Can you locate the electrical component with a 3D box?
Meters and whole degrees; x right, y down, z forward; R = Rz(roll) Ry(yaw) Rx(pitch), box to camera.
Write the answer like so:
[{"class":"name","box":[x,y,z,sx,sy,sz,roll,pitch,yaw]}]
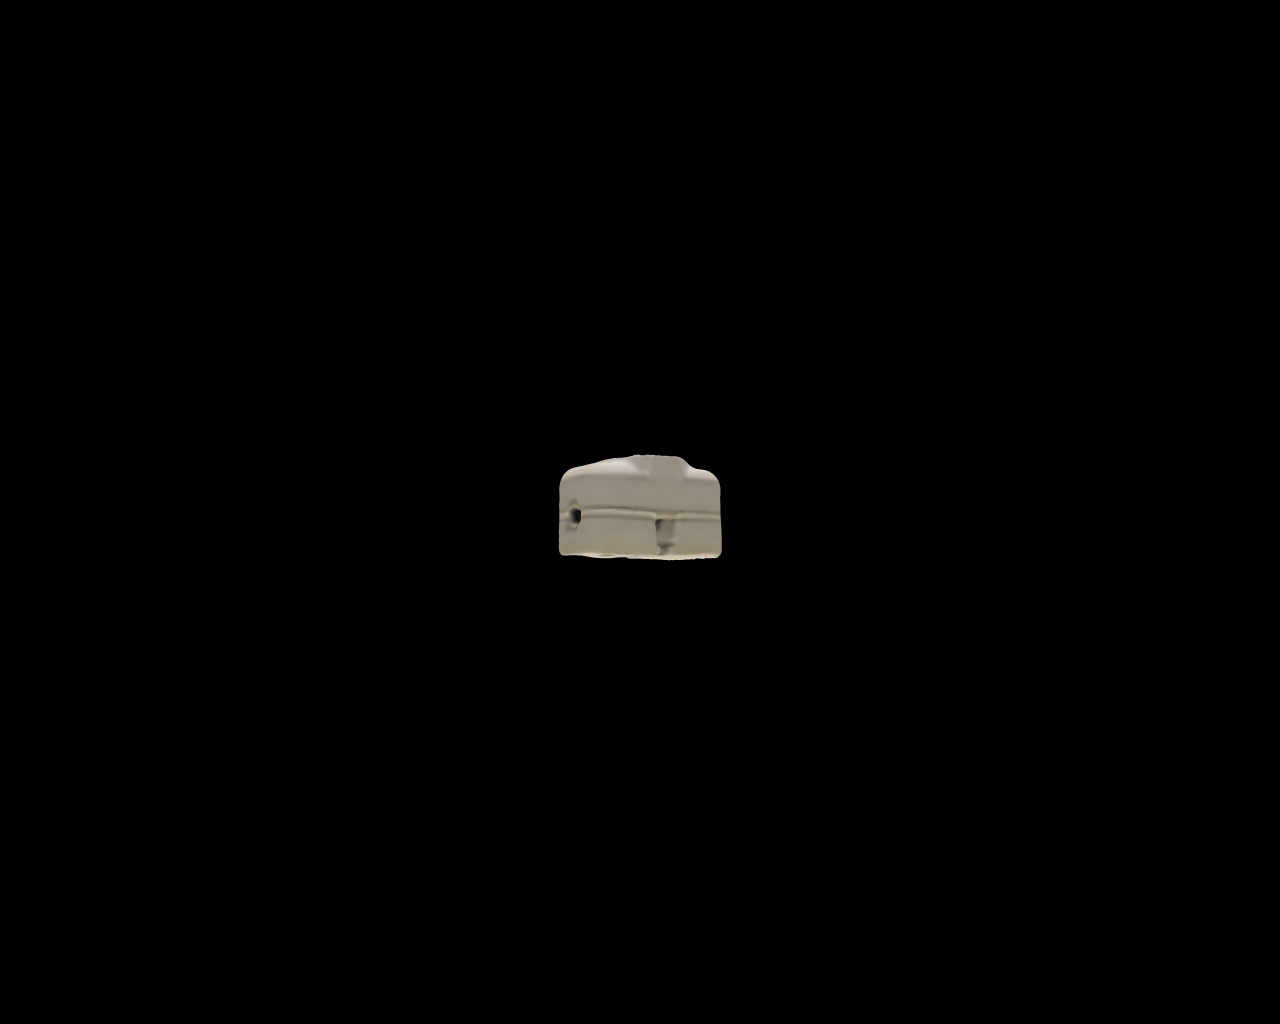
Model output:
[{"class":"electrical component","box":[0.001,-0.003,0.650,0.095,0.059,0.053,3,-6,-33]}]
